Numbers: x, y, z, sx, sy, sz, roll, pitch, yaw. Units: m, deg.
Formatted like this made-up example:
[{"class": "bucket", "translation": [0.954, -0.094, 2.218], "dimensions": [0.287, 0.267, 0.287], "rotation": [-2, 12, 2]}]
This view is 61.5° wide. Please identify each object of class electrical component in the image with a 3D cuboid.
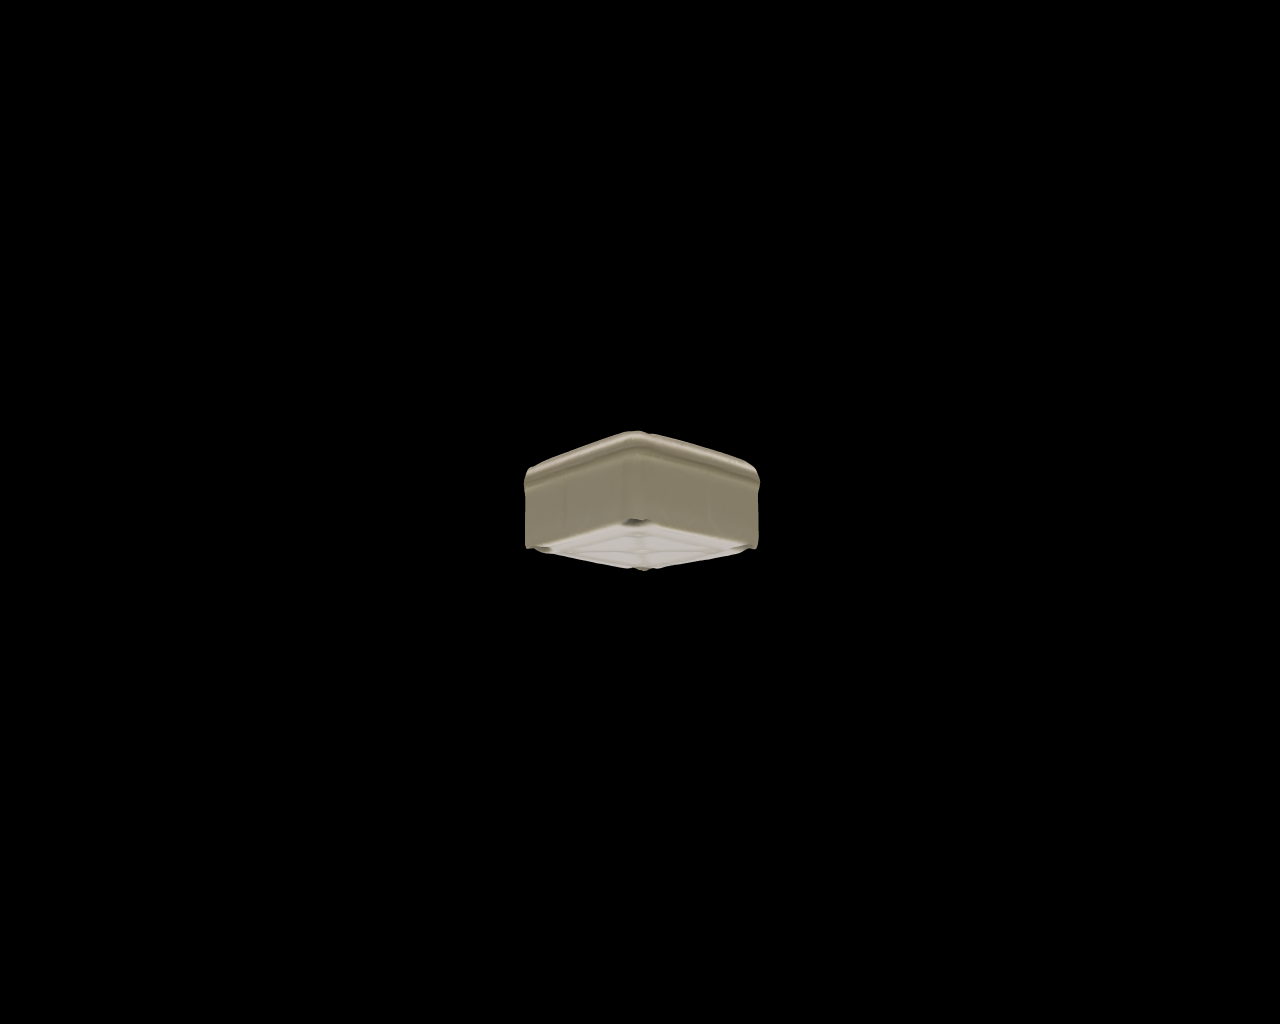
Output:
[{"class": "electrical component", "translation": [0.001, -0.003, 0.650], "dimensions": [0.109, 0.056, 0.108], "rotation": [14, -20, -42]}]
